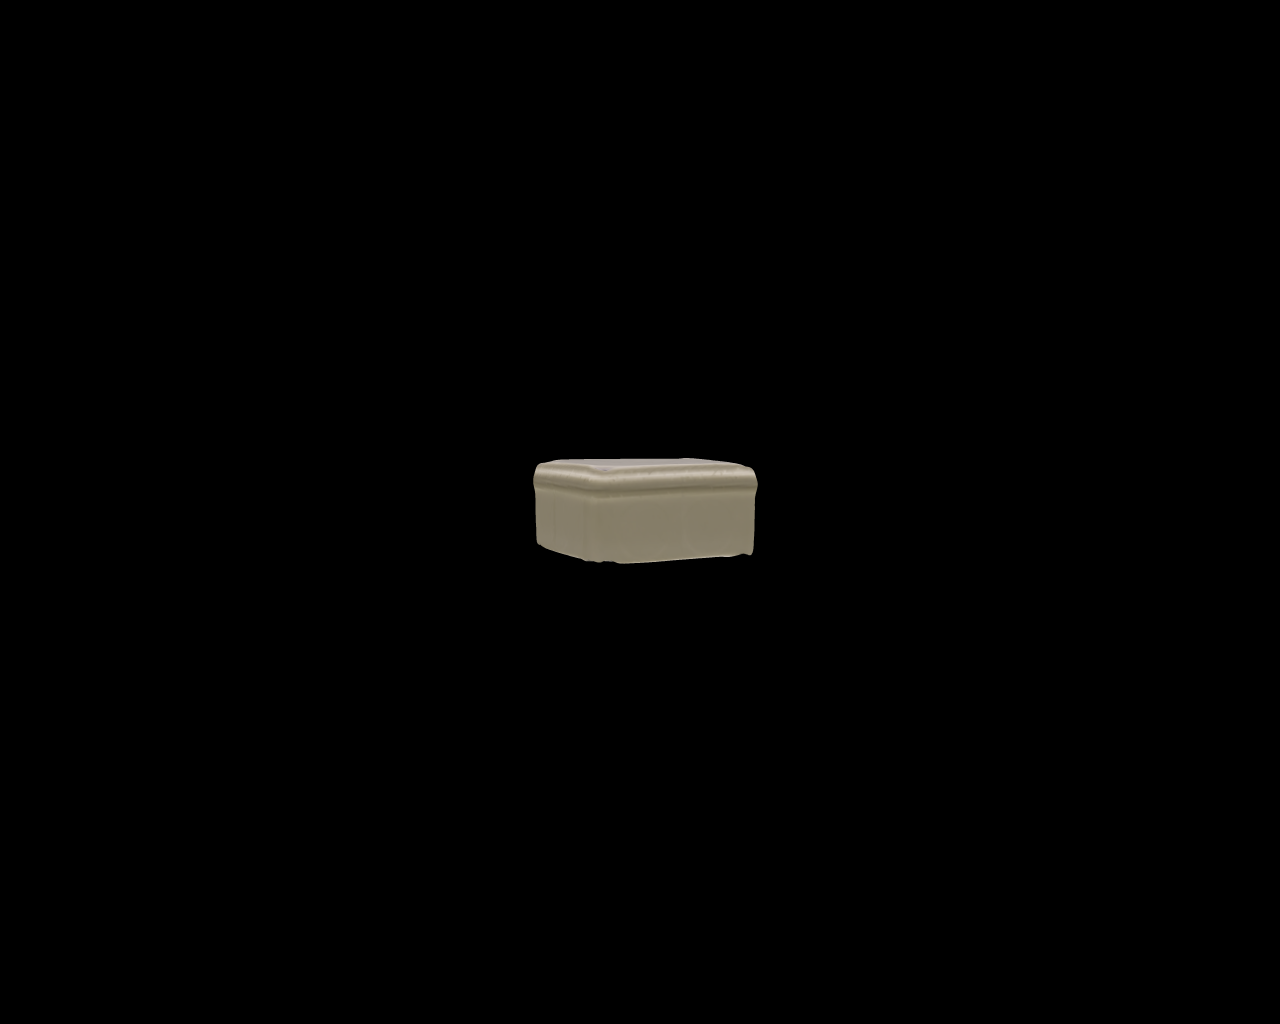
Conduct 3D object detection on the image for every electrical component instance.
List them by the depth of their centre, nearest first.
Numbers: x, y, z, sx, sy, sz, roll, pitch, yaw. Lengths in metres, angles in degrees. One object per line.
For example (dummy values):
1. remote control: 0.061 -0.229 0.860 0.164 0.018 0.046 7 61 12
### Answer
1. electrical component: 0.001 -0.003 0.650 0.109 0.056 0.109 -2 5 -24
